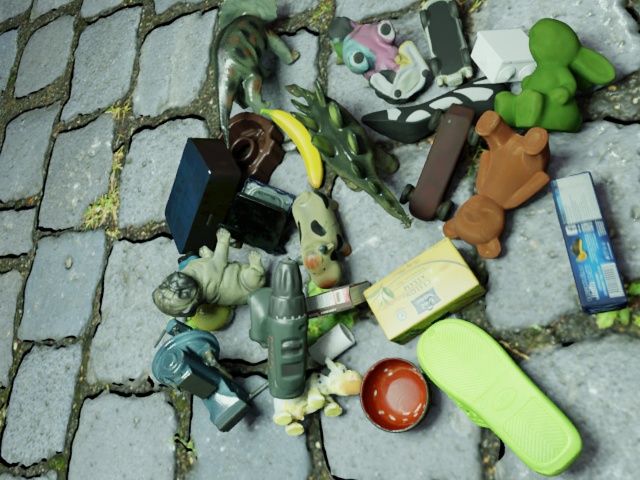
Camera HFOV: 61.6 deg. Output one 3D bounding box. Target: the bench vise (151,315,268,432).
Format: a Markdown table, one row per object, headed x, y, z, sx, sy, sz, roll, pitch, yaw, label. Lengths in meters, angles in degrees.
| x | y | z | sx | sy | sz | roll | pitch | yaw | label |
| --- | --- | --- | --- | --- | --- | --- | --- | --- | --- |
| -0.215 | 0.218 | 0.960 | 0.129 | 0.223 | 0.241 | -51 | 45 | 5 | bench vise |

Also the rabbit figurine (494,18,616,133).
| x | y | z | sx | sy | sz | roll | pitch | yaw | label |
| --- | --- | --- | --- | --- | --- | --- | --- | --- | --- |
| 0.370 | -0.256 | 0.838 | 0.159 | 0.121 | 0.170 | 4 | 101 | -1 | rabbit figurine |

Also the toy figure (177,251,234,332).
| x | y | z | sx | sy | sz | roll | pitch | yaw | label |
| --- | --- | --- | --- | --- | --- | --- | --- | --- | --- |
| -0.239 | 0.103 | 1.073 | 0.082 | 0.089 | 0.180 | -44 | 60 | 25 | toy figure |

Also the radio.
| x | y | z | sx | sy | sz | roll | pitch | yaw | label |
| --- | --- | --- | --- | --- | --- | --- | --- | --- | --- |
| -0.245 | -0.089 | 1.095 | 0.131 | 0.073 | 0.229 | 58 | 134 | 33 | radio |

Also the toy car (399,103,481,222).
| x | y | z | sx | sy | sz | roll | pitch | yaw | label |
| --- | --- | --- | --- | --- | --- | --- | --- | --- | --- |
| 0.206 | -0.128 | 0.910 | 0.089 | 0.053 | 0.202 | 24 | 107 | 19 | toy car |

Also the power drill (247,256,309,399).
| x | y | z | sx | sy | sz | roll | pitch | yaw | label |
| --- | --- | --- | --- | --- | --- | --- | --- | --- | --- |
| -0.067 | 0.132 | 0.900 | 0.207 | 0.086 | 0.231 | -169 | 75 | -67 | power drill |

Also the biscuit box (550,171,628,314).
| x | y | z | sx | sy | sz | roll | pitch | yaw | label |
| --- | --- | --- | --- | --- | --- | --- | --- | --- | --- |
| 0.392 | 0.005 | 0.788 | 0.059 | 0.062 | 0.202 | -14 | 67 | 23 | biscuit box |

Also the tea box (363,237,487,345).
| x | y | z | sx | sy | sz | roll | pitch | yaw | label |
| --- | --- | --- | --- | --- | --- | --- | --- | --- | --- |
| 0.169 | 0.085 | 0.876 | 0.169 | 0.068 | 0.098 | -36 | 59 | 11 | tea box |

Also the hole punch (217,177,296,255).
| x | y | z | sx | sy | sz | roll | pitch | yaw | label |
| --- | --- | --- | --- | --- | --- | --- | --- | --- | --- |
| -0.116 | -0.049 | 1.049 | 0.092 | 0.142 | 0.115 | -76 | 9 | -54 | hole punch |

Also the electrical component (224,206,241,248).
| x | y | z | sx | sy | sz | roll | pitch | yaw | label |
| --- | --- | --- | --- | --- | --- | --- | --- | --- | --- |
| -0.178 | -0.035 | 1.117 | 0.078 | 0.045 | 0.102 | 10 | 78 | 29 | electrical component |

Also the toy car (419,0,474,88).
| x | y | z | sx | sy | sz | roll | pitch | yaw | label |
| --- | --- | --- | --- | --- | --- | --- | --- | --- | --- |
| 0.238 | -0.373 | 1.012 | 0.074 | 0.056 | 0.202 | -13 | 68 | 17 | toy car |

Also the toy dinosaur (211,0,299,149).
| x | y | z | sx | sy | sz | roll | pitch | yaw | label |
| --- | --- | --- | --- | --- | --- | --- | --- | --- | --- |
| -0.164 | -0.387 | 1.120 | 0.131 | 0.192 | 0.405 | -18 | 40 | 32 | toy dinosaur |

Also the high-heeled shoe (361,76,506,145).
| x | y | z | sx | sy | sz | roll | pitch | yaw | label |
| --- | --- | --- | --- | --- | --- | --- | --- | --- | --- |
| 0.203 | -0.249 | 0.974 | 0.249 | 0.086 | 0.145 | 18 | 78 | 27 | high-heeled shoe |

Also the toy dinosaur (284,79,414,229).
| x | y | z | sx | sy | sz | roll | pitch | yaw | label |
| --- | --- | --- | --- | --- | --- | --- | --- | --- | --- |
| 0.046 | -0.163 | 0.955 | 0.105 | 0.198 | 0.472 | -45 | 56 | 11 | toy dinosaur |

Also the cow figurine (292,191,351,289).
| x | y | z | sx | sy | sz | roll | pitch | yaw | label |
| --- | --- | --- | --- | --- | --- | --- | --- | --- | --- |
| -0.002 | -0.003 | 0.964 | 0.085 | 0.127 | 0.195 | -25 | 60 | 21 | cow figurine |

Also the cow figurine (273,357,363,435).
| x | y | z | sx | sy | sz | roll | pitch | yaw | label |
| --- | --- | --- | --- | --- | --- | --- | --- | --- | --- |
| -0.003 | 0.249 | 0.908 | 0.167 | 0.068 | 0.098 | -31 | 35 | 14 | cow figurine |

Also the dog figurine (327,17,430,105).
| x | y | z | sx | sy | sz | roll | pitch | yaw | label |
| --- | --- | --- | --- | --- | --- | --- | --- | --- | --- |
| 0.101 | -0.359 | 1.058 | 0.108 | 0.191 | 0.219 | -49 | 23 | 8 | dog figurine |

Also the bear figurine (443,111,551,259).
| x | y | z | sx | sy | sz | roll | pitch | yaw | label |
| --- | --- | --- | --- | --- | --- | --- | --- | --- | --- |
| 0.268 | -0.080 | 0.842 | 0.120 | 0.131 | 0.196 | 39 | 94 | 39 | bear figurine |

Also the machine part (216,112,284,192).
| x | y | z | sx | sy | sz | roll | pitch | yaw | label |
| --- | --- | --- | --- | --- | --- | --- | --- | --- | --- |
| -0.160 | -0.189 | 1.157 | 0.179 | 0.056 | 0.179 | -10 | 66 | 25 | machine part |

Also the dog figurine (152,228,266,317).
| x | y | z | sx | sy | sz | roll | pitch | yaw | label |
| --- | --- | --- | --- | --- | --- | --- | --- | --- | --- |
| -0.192 | 0.097 | 0.973 | 0.121 | 0.172 | 0.190 | -52 | 6 | 42 | dog figurine |
